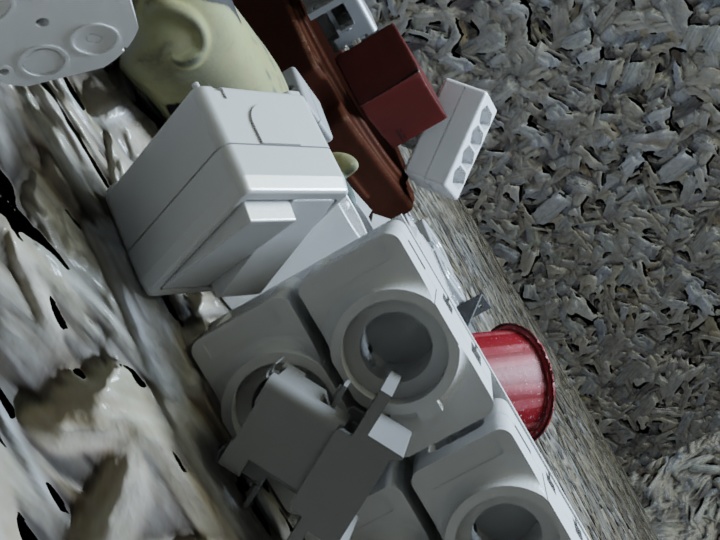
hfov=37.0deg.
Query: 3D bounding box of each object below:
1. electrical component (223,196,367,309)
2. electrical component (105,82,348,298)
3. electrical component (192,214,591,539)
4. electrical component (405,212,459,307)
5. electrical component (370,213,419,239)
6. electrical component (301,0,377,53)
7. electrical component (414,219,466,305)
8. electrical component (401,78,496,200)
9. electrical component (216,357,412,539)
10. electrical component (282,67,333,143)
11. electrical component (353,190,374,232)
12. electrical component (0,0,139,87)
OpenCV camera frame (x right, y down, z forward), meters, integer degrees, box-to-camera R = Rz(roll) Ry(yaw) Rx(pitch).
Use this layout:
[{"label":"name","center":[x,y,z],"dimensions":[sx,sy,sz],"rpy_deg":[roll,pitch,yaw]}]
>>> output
[{"label":"electrical component","center":[-0.029,0.002,0.566],"dimensions":[0.079,0.077,0.043],"rpy_deg":[58,10,-19]},{"label":"electrical component","center":[-0.060,-0.026,0.463],"dimensions":[0.062,0.096,0.061],"rpy_deg":[-4,61,-47]},{"label":"electrical component","center":[0.018,0.084,0.487],"dimensions":[0.186,0.105,0.060],"rpy_deg":[59,10,-6]},{"label":"electrical component","center":[0.040,0.008,0.951],"dimensions":[0.061,0.061,0.096],"rpy_deg":[52,13,-43]},{"label":"electrical component","center":[0.000,0.000,0.794],"dimensions":[0.074,0.052,0.138],"rpy_deg":[18,27,-5]},{"label":"electrical component","center":[-0.019,-0.206,0.826],"dimensions":[0.063,0.042,0.081],"rpy_deg":[58,10,-32]},{"label":"electrical component","center":[0.057,0.004,1.053],"dimensions":[0.053,0.059,0.095],"rpy_deg":[52,13,-41]},{"label":"electrical component","center":[0.057,-0.112,0.872],"dimensions":[0.076,0.083,0.047],"rpy_deg":[23,-3,19]},{"label":"electrical component","center":[-0.019,0.072,0.433],"dimensions":[0.064,0.081,0.042],"rpy_deg":[32,8,3]},{"label":"electrical component","center":[-0.068,-0.109,0.722],"dimensions":[0.076,0.066,0.047],"rpy_deg":[51,13,-43]},{"label":"electrical component","center":[-0.020,-0.016,0.708],"dimensions":[0.042,0.064,0.081],"rpy_deg":[46,17,-56]},{"label":"electrical component","center":[-0.125,-0.113,0.409],"dimensions":[0.080,0.080,0.051],"rpy_deg":[42,26,-61]}]
